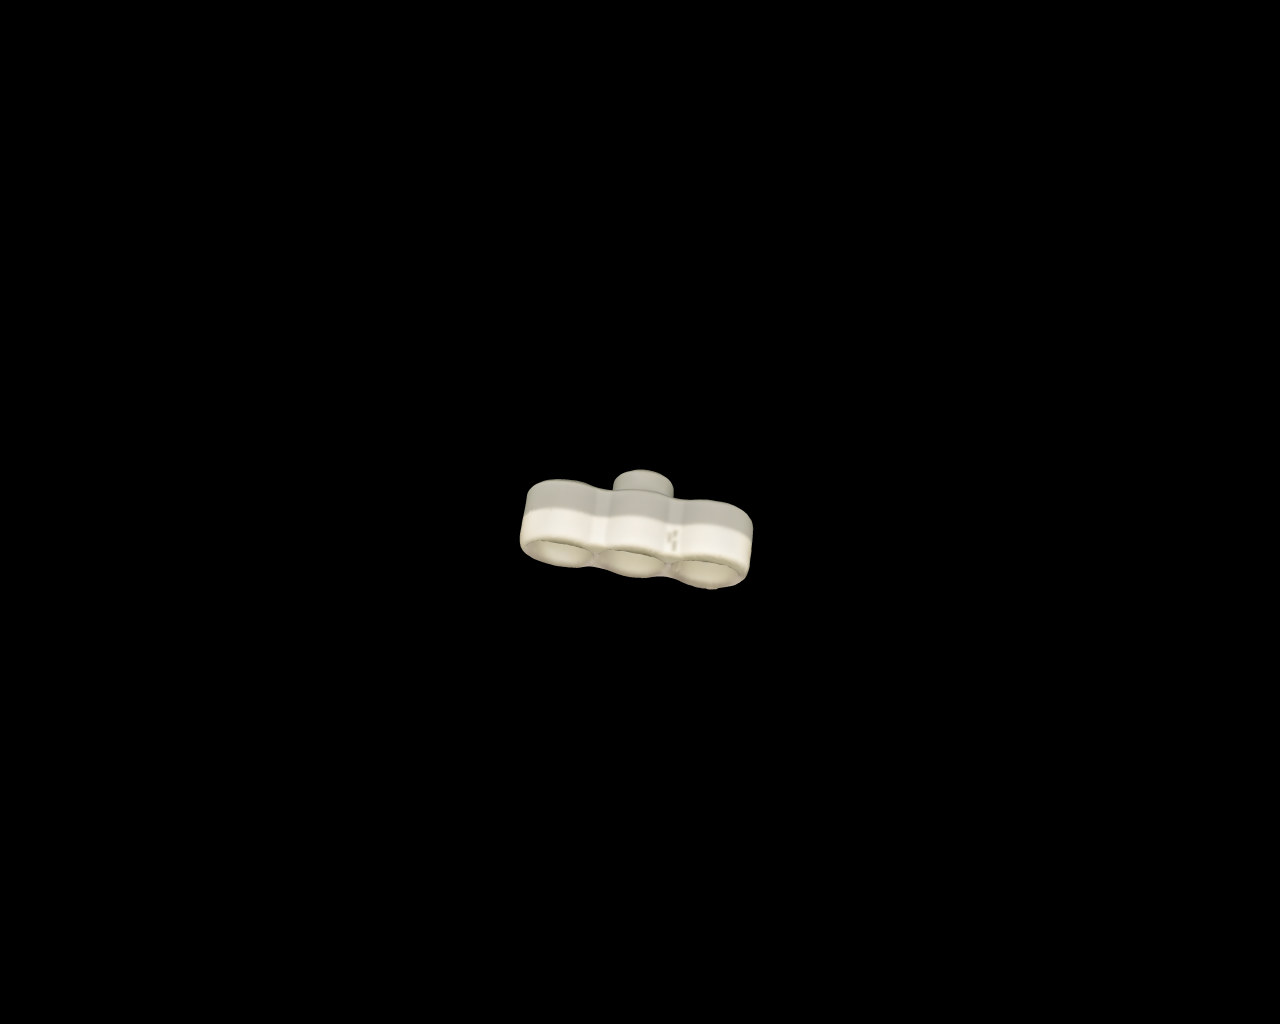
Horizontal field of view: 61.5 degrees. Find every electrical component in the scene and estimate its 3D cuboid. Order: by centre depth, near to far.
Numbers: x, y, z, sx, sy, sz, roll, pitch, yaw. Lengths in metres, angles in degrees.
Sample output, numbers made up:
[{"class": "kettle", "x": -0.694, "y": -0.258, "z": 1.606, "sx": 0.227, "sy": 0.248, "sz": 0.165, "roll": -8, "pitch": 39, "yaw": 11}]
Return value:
[{"class": "electrical component", "x": 0.001, "y": -0.003, "z": 0.650, "sx": 0.138, "sy": 0.074, "sz": 0.052, "roll": 8, "pitch": -23, "yaw": 3}]
